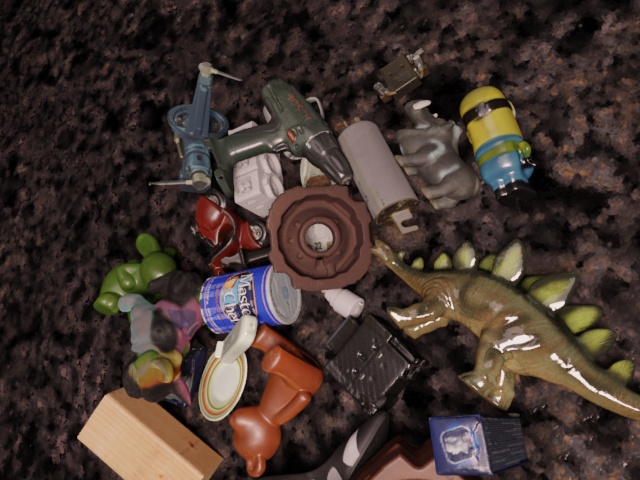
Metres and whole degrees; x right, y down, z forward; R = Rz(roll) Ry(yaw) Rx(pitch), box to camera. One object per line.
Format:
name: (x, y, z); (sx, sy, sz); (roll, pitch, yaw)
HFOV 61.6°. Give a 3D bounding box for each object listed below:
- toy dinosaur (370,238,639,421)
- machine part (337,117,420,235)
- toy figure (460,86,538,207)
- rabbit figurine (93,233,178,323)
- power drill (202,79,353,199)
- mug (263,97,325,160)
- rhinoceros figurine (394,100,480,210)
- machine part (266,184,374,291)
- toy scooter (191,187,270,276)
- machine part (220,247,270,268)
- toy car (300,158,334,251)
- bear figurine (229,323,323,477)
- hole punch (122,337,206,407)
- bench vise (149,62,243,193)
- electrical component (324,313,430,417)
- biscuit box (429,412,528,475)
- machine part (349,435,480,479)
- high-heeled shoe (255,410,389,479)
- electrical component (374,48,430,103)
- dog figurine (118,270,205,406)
toy dinosaur: (0.256, 0.117, 0.700); (0.472, 0.105, 0.198); (38, 91, 28)
machine part: (0.092, -0.109, 0.877); (0.079, 0.079, 0.243); (-31, 62, 17)
toy figure: (0.261, -0.142, 0.786); (0.082, 0.089, 0.180); (-15, 65, 16)
rabbit figurine: (-0.324, 0.071, 1.030); (0.170, 0.121, 0.159); (-26, 40, 36)
power drill: (-0.080, -0.149, 0.893); (0.207, 0.086, 0.232); (-28, 69, 5)
mug: (-0.041, -0.208, 0.989); (0.110, 0.080, 0.107); (-19, 75, 11)
rhinoceros figurine: (0.177, -0.138, 0.841); (0.112, 0.073, 0.190); (-33, 62, 17)
machine part: (-0.002, -0.003, 0.846); (0.179, 0.056, 0.179); (1, 84, -7)
toy scooter: (-0.180, -0.007, 0.999); (0.184, 0.075, 0.135); (36, 94, 28)
machine part: (-0.098, 0.026, 0.917); (0.139, 0.084, 0.039); (-12, 78, -5)
toy car: (0.003, -0.075, 0.927); (0.074, 0.056, 0.201); (-7, 70, 27)
bear figurine: (-0.089, 0.251, 0.837); (0.196, 0.132, 0.120); (-50, 24, 2)
hole punch: (-0.271, 0.231, 0.974); (0.142, 0.092, 0.116); (4, 45, 33)
bench vise: (-0.234, -0.214, 1.029); (0.224, 0.129, 0.240); (-92, 17, -49)
electrical component: (0.075, 0.178, 0.805); (0.134, 0.058, 0.115); (40, 93, 32)
biscuit box: (0.192, 0.237, 0.633); (0.059, 0.202, 0.063); (-15, 66, 26)
machine part: (0.121, 0.364, 0.662); (0.201, 0.087, 0.201); (44, 95, 8)
high-heeled shoe: (-0.005, 0.321, 0.787); (0.145, 0.086, 0.248); (32, 94, 34)
electrical component: (0.141, -0.282, 0.925); (0.102, 0.045, 0.078); (-26, 65, 20)
dog figurine: (-0.241, 0.165, 0.891); (0.191, 0.108, 0.219); (-28, 42, -14)
